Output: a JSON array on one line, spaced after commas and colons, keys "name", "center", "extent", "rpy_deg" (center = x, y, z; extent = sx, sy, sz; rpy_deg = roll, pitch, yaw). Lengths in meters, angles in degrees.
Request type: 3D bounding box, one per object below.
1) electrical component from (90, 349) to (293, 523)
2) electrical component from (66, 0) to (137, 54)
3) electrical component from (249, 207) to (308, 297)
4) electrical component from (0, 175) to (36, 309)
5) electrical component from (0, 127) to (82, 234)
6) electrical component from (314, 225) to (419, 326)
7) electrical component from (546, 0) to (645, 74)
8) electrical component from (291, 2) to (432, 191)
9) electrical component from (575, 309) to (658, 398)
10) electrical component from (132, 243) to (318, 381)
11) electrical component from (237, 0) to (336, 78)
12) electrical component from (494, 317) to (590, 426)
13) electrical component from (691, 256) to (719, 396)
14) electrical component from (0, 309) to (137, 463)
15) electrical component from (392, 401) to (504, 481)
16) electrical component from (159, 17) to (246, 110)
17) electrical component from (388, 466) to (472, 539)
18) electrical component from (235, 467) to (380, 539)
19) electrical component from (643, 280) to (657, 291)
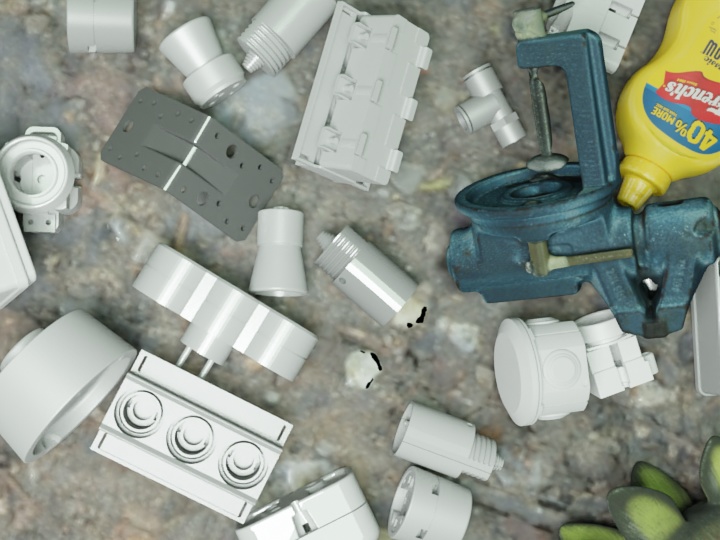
[{"name": "electrical component", "center": [-0.121, 0.120, 0.785], "extent": [0.121, 0.063, 0.078], "rpy_deg": [27, 86, -4]}, {"name": "electrical component", "center": [-0.190, -0.187, 0.797], "extent": [0.047, 0.055, 0.055], "rpy_deg": [1, 87, -9]}, {"name": "electrical component", "center": [-0.060, -0.015, 0.808], "extent": [0.044, 0.044, 0.065], "rpy_deg": [2, 83, -5]}, {"name": "electrical component", "center": [-0.279, -0.025, 0.750], "extent": [0.056, 0.109, 0.108], "rpy_deg": [-20, 89, -30]}, {"name": "electrical component", "center": [-0.235, -0.067, 0.785], "extent": [0.058, 0.057, 0.078], "rpy_deg": [1, 87, -5]}, {"name": "electrical component", "center": [0.000, 0.000, 0.812], "extent": [0.081, 0.043, 0.043], "rpy_deg": [41, 85, -2]}, {"name": "electrical component", "center": [0.182, -0.200, 0.834], "extent": [0.056, 0.050, 0.089], "rpy_deg": [23, 86, -4]}, {"name": "electrical component", "center": [0.004, -0.127, 0.801], "extent": [0.079, 0.063, 0.121], "rpy_deg": [20, 84, -45]}, {"name": "electrical component", "center": [0.191, 0.062, 0.827], "extent": [0.066, 0.048, 0.055], "rpy_deg": [-19, 97, -6]}, {"name": "electrical component", "center": [-0.108, 0.046, 0.795], "extent": [0.138, 0.052, 0.073], "rpy_deg": [31, 85, -3]}, {"name": "electrical component", "center": [-0.059, -0.182, 0.814], "extent": [0.043, 0.043, 0.081], "rpy_deg": [41, 84, -3]}, {"name": "electrical component", "center": [0.134, 0.074, 0.804], "extent": [0.051, 0.080, 0.080], "rpy_deg": [-6, 88, -11]}, {"name": "electrical component", "center": [0.318, 0.042, 0.834], "extent": [0.109, 0.056, 0.108], "rpy_deg": [-2, 88, -6]}, {"name": "electrical component", "center": [-0.217, 0.075, 0.758], "extent": [0.060, 0.108, 0.108], "rpy_deg": [42, 84, 3]}, {"name": "electrical component", "center": [0.070, 0.133, 0.812], "extent": [0.081, 0.043, 0.043], "rpy_deg": [21, 86, -4]}, {"name": "electrical component", "center": [-0.117, -0.155, 0.806], "extent": [0.045, 0.045, 0.055], "rpy_deg": [-33, 91, -6]}, {"name": "electrical component", "center": [0.053, 0.180, 0.804], "extent": [0.047, 0.055, 0.055], "rpy_deg": [20, 86, -8]}, {"name": "electrical component", "center": [-0.037, 0.194, 0.794], "extent": [0.095, 0.054, 0.059], "rpy_deg": [-25, 90, -6]}, {"name": "electrical component", "center": [0.229, 0.019, 0.838], "extent": [0.035, 0.035, 0.061], "rpy_deg": [-23, 92, -6]}]
